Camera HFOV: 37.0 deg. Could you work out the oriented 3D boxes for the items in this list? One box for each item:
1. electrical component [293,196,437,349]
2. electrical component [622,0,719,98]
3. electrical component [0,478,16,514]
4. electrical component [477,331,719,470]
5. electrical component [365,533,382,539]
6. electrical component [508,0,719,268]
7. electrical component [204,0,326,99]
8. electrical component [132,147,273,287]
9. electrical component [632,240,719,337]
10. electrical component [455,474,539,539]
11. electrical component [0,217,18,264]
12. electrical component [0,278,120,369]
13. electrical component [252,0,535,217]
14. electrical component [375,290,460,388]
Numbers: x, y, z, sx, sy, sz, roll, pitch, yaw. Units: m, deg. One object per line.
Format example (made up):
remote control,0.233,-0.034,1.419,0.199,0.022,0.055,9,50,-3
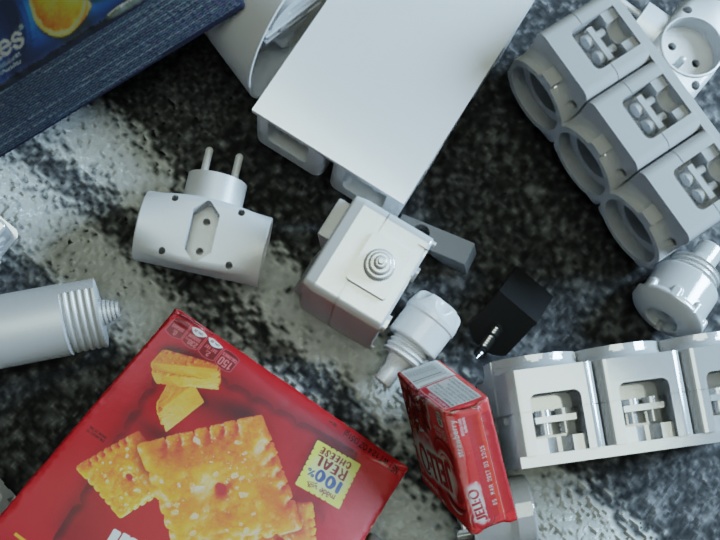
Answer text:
electrical component,0.000,0.000,0.630,0.061,0.096,0.061,31,78,3
electrical component,0.195,-0.148,0.704,0.079,0.044,0.077,36,78,2
electrical component,-0.245,0.131,0.570,0.057,0.113,0.078,-44,85,7
electrical component,0.152,0.077,0.631,0.150,0.089,0.061,-6,79,-6
electrical component,0.023,0.183,0.621,0.055,0.045,0.045,21,78,-1
electrical component,0.161,-0.081,0.663,0.062,0.089,0.150,-33,83,-9
electrical component,-0.051,-0.162,0.659,0.099,0.099,0.064,-40,78,-11
electrical component,-0.091,-0.036,0.656,0.077,0.043,0.079,12,78,-2
electrical component,0.205,0.009,0.674,0.048,0.048,0.062,39,71,3
electrical component,0.079,0.145,0.637,0.046,0.040,0.040,-10,80,-1
electrical component,-0.264,-0.018,0.628,0.100,0.048,0.099,40,78,-7
electrical component,-0.183,0.031,0.634,0.081,0.043,0.043,-11,80,-7
electrical component,0.027,-0.137,0.678,0.105,0.060,0.186,32,78,2
electrical component,0.032,0.044,0.656,0.035,0.035,0.061,38,81,3
